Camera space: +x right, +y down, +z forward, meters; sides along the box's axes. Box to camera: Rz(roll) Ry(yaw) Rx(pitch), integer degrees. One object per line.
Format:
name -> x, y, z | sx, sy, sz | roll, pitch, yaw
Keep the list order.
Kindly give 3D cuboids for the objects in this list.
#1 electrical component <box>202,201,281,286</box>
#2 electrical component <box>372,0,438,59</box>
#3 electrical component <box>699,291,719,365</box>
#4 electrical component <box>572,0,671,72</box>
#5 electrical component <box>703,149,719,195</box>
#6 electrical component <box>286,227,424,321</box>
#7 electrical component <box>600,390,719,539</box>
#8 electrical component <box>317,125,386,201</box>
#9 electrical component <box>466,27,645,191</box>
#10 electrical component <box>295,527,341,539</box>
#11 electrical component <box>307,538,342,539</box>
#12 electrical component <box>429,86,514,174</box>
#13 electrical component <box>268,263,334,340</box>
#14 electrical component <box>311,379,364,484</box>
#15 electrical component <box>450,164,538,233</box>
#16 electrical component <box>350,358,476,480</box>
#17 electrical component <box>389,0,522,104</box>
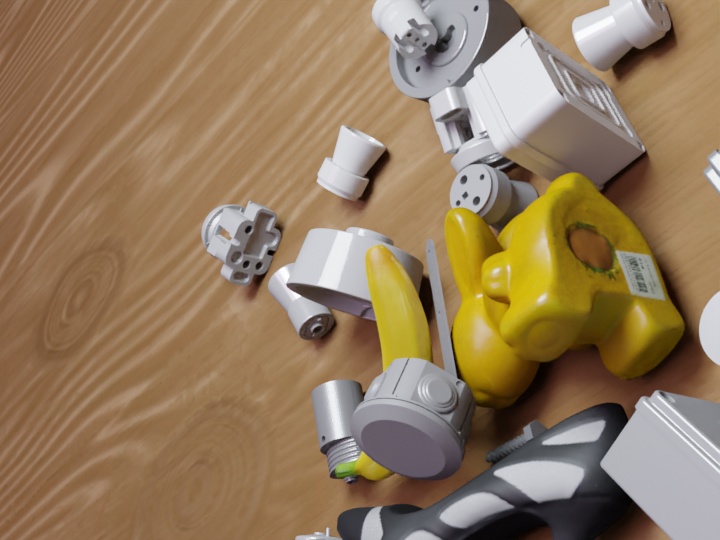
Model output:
electrical component -> -0.119, -0.031, 1.055 | 0.057, 0.058, 0.078 | 30, 99, 46
electrical component -> 0.037, -0.196, 0.857 | 0.040, 0.040, 0.046 | -48, 52, 26
electrical component -> 0.243, 0.058, 0.602 | 0.052, 0.074, 0.138 | -56, 43, 18
electrical component -> 0.187, -0.175, 0.770 | 0.055, 0.045, 0.045 | -29, 56, 38
electrical component -> 0.258, -0.024, 0.588 | 0.056, 0.109, 0.108 | -45, 47, 24
electrical component -> 0.000, 0.000, 0.874 | 0.108, 0.108, 0.060 | 5, 74, 49
electrical component -> 0.208, 0.124, 0.590 | 0.108, 0.109, 0.056 | 48, 115, 46
electrical component -> -0.008, -0.095, 0.962 | 0.045, 0.045, 0.055 | 41, 108, 47
electrical component -> 0.136, -0.107, 0.751 | 0.057, 0.113, 0.078 | -41, 49, 28
electrical component -> -0.035, 0.249, 0.871 | 0.040, 0.040, 0.078 | -13, 66, 45
electrical component -> -0.005, 0.247, 0.791 | 0.108, 0.108, 0.060 | 19, 97, 50
electrical component -> 0.093, -0.107, 0.832 | 0.058, 0.078, 0.057 | -27, 74, 40
electrical component -> -0.051, 0.031, 0.969 | 0.044, 0.044, 0.065 | -51, 49, 24
electrical component -> -0.013, 0.136, 0.885 | 0.043, 0.043, 0.081 | -35, 53, 36
electrical component -> 0.102, -0.053, 0.815 | 0.045, 0.055, 0.045 | -19, 63, 43
electrical component -> 0.038, 0.104, 0.742 | 0.080, 0.080, 0.051 | -22, 29, 42
electrical component -> 0.083, -0.181, 0.878 | 0.108, 0.060, 0.108 | -20, 62, 43
